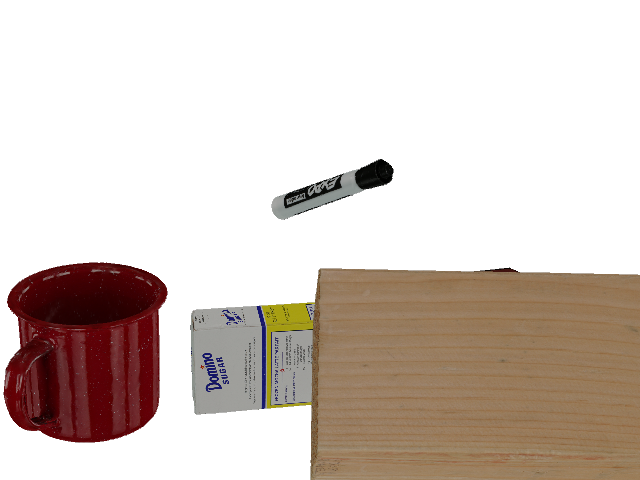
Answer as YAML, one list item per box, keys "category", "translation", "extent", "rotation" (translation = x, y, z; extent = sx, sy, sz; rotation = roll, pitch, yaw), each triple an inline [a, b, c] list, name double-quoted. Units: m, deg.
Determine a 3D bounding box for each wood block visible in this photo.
- category: "wood block"
  translation: [0.099, 0.071, 0.532]
  extent: [0.206, 0.091, 0.090]
  rotation: [1, -21, -2]

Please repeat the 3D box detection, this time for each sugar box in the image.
- category: "sugar box"
  translation: [-0.031, 0.106, 0.984]
  extent: [0.176, 0.093, 0.048]
  rotation: [-1, 25, -8]

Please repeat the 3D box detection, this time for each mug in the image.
- category: "mug"
  translation: [-0.144, 0.072, 0.637]
  extent: [0.093, 0.081, 0.117]
  rotation: [11, 24, 21]

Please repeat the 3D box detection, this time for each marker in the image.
- category: "marker"
  translation: [0.009, -0.038, 0.811]
  extent: [0.020, 0.020, 0.121]
  rotation: [0, -12, -44]

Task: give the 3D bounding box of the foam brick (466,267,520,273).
- category: "foam brick"
  translation: [0.165, 0.070, 0.984]
  extent: [0.051, 0.078, 0.053]
  rotation: [-6, 18, -24]
